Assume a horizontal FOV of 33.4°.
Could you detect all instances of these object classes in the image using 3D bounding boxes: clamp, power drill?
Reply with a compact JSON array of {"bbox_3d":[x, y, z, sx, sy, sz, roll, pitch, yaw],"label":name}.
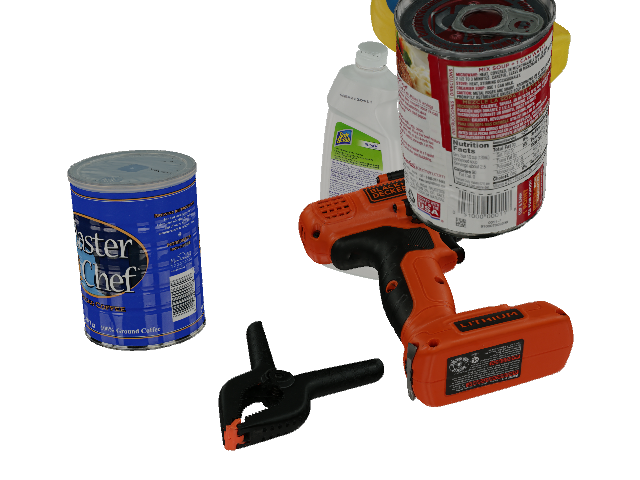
[{"bbox_3d":[-0.033,0.154,1.106,0.165,0.036,0.209,11,26,15],"label":"clamp"},{"bbox_3d":[0.095,0.017,0.724,0.184,0.057,0.188,-16,40,-10],"label":"power drill"}]

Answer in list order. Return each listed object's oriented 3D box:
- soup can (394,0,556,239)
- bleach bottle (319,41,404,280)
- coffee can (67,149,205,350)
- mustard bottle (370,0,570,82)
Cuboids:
[{"bbox_3d":[0.070,-0.059,0.482,0.068,0.102,0.068,-5,41,4],"label":"soup can"},{"bbox_3d":[0.052,-0.082,1.111,0.103,0.251,0.068,12,33,13],"label":"bleach bottle"},{"bbox_3d":[-0.149,0.006,0.878,0.103,0.140,0.103,-1,20,0],"label":"coffee can"},{"bbox_3d":[0.097,-0.176,0.841,0.096,0.058,0.192,-33,55,-20],"label":"mustard bottle"}]
